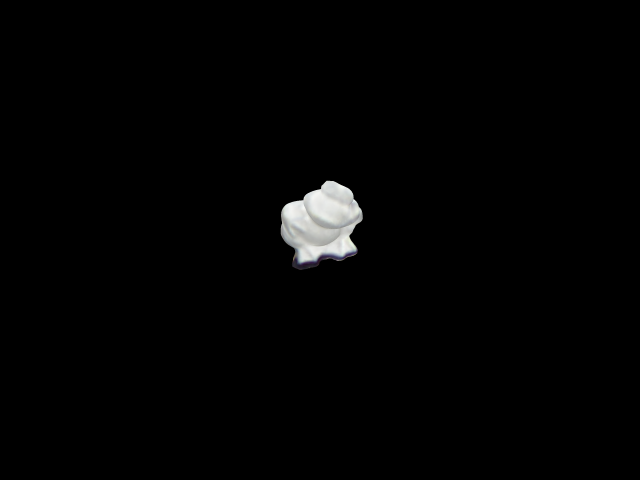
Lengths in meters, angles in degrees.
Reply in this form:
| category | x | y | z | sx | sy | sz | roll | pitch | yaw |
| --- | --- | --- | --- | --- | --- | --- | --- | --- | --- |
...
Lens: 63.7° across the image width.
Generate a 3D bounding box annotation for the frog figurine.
| category | x | y | z | sx | sy | sz | roll | pitch | yaw |
| --- | --- | --- | --- | --- | --- | --- | --- | --- | --- |
| frog figurine | 0.003 | -0.043 | 0.850 | 0.137 | 0.155 | 0.126 | 2 | 42 | 2 |
